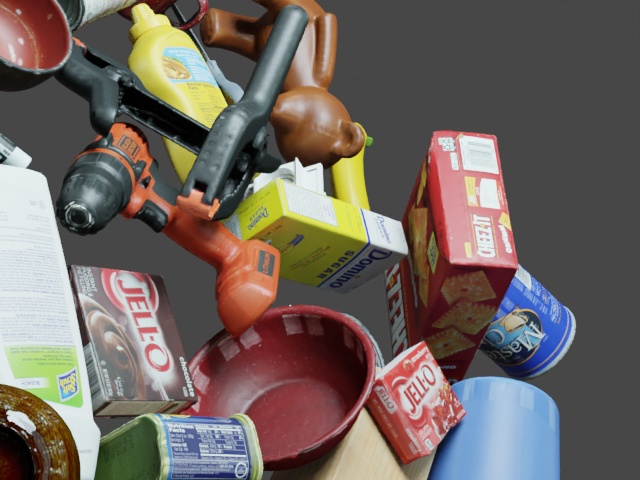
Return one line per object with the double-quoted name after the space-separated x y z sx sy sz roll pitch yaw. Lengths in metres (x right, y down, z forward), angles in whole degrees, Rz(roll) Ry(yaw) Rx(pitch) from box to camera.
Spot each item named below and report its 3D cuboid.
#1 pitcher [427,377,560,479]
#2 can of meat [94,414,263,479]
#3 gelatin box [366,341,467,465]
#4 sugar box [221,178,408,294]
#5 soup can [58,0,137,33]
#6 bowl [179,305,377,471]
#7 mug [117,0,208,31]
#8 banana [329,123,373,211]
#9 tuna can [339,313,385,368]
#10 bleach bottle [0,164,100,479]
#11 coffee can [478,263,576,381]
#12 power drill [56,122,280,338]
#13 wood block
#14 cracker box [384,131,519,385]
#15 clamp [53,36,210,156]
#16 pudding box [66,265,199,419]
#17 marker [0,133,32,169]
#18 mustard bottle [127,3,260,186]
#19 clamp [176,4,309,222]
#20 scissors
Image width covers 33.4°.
0.144 0.251 0.917 0.144 0.149 0.242 29 52 -22 "pitcher"
-0.105 0.157 0.730 0.083 0.102 0.057 13 54 -44 "can of meat"
0.078 0.134 0.883 0.073 0.030 0.089 59 32 2 "gelatin box"
-0.006 0.001 0.998 0.175 0.093 0.048 19 49 -43 "sugar box"
-0.212 -0.225 0.948 0.068 0.069 0.102 52 34 -7 "soup can"
-0.029 0.126 0.839 0.162 0.162 0.055 -79 158 -48 "bowl"
-0.157 -0.254 1.030 0.117 0.082 0.093 49 33 -11 "mug"
0.039 -0.068 1.167 0.069 0.037 0.197 34 39 -28 "banana"
0.021 0.113 0.991 0.086 0.034 0.086 32 40 -32 "tuna can"
-0.206 0.073 0.706 0.102 0.068 0.251 4 62 -47 "bleach bottle"
0.203 0.077 1.195 0.140 0.103 0.102 41 36 -23 "coffee can"
-0.117 -0.007 0.845 0.187 0.057 0.184 42 18 -15 "power drill"
0.017 0.208 0.854 0.091 0.090 0.205 50 33 -12 "wood block"
0.120 0.025 1.037 0.072 0.214 0.164 5 51 -9 "cracker box"
-0.160 -0.118 0.882 0.120 0.039 0.172 21 20 -43 "clamp"
-0.147 0.077 0.798 0.089 0.039 0.113 9 55 -49 "pudding box"
-0.270 -0.093 0.803 0.121 0.020 0.020 42 36 -21 "marker"
-0.128 -0.134 0.986 0.096 0.058 0.192 -9 70 -61 "mustard bottle"
-0.061 -0.074 0.865 0.036 0.165 0.209 18 46 9 "clamp"
-0.101 -0.165 1.043 0.202 0.016 0.096 62 -11 5 "scissors"
